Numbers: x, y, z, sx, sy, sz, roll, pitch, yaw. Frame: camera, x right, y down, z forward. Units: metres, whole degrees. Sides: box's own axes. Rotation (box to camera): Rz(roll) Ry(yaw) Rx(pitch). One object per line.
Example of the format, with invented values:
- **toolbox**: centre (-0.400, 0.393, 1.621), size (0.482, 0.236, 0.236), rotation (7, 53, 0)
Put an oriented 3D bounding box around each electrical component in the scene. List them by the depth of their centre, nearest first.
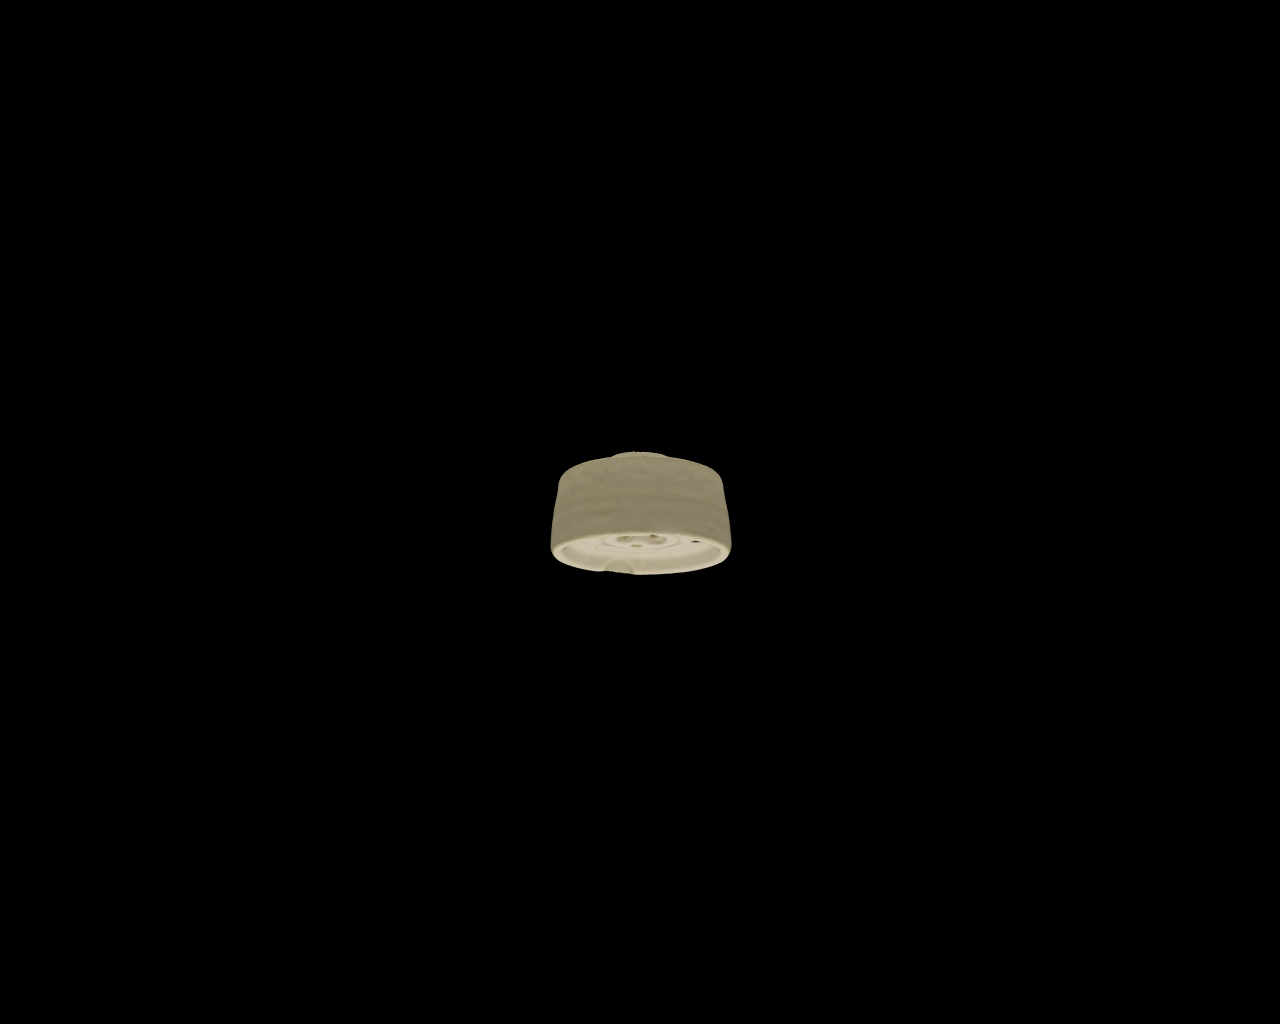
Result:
- **electrical component**: centre (0.001, -0.003, 0.650), size (0.108, 0.060, 0.108), rotation (0, -16, 0)
